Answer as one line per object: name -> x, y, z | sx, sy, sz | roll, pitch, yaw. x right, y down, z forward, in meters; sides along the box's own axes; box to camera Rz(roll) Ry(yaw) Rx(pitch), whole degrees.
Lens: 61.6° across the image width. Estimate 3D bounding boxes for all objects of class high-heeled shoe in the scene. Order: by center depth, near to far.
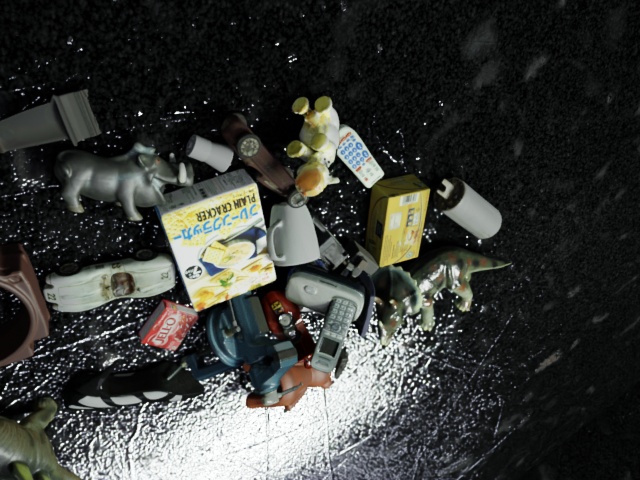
high-heeled shoe -> -0.352, 0.297, 1.029 | 0.145, 0.086, 0.248 | -44, 132, 14

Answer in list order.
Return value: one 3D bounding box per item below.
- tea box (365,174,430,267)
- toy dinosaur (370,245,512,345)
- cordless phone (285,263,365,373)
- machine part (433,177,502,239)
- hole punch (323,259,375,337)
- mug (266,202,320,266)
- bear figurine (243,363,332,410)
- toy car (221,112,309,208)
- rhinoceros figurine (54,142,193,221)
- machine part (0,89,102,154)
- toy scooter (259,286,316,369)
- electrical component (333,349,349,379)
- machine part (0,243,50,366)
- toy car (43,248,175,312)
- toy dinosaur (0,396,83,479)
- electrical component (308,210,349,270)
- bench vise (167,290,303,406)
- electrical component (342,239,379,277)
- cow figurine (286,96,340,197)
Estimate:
tea box -> 0.152, -0.038, 1.076 | 0.098, 0.068, 0.169 | -12, 130, -22
toy dinosaur -> 0.262, 0.083, 1.208 | 0.405, 0.131, 0.191 | -32, 134, -14
cordless phone -> -0.006, 0.145, 1.004 | 0.147, 0.089, 0.184 | 19, 95, 1
machine part -> 0.317, -0.065, 1.148 | 0.243, 0.079, 0.079 | 28, 106, -42
hole punch -> 0.069, 0.125, 1.106 | 0.092, 0.116, 0.142 | 13, 118, 11
mug -> -0.057, -0.012, 0.929 | 0.109, 0.081, 0.107 | -15, 98, -48
bear figurine -> -0.062, 0.295, 1.190 | 0.196, 0.132, 0.120 | -11, 97, -61
toy car -> -0.087, -0.120, 0.858 | 0.053, 0.089, 0.202 | -41, 136, 2
rhinoceros figurine -> -0.282, -0.091, 0.781 | 0.190, 0.073, 0.112 | 1, 112, -29
machine part -> -0.366, -0.150, 0.705 | 0.139, 0.039, 0.084 | -19, 137, -19
toy scooter -> -0.058, 0.183, 1.073 | 0.075, 0.135, 0.183 | -28, 132, -7
electrical component -> 0.043, 0.273, 1.250 | 0.021, 0.063, 0.094 | 2, 121, -31
machine part -> -0.514, 0.101, 0.774 | 0.201, 0.087, 0.201 | -16, 131, -21
toy car -> -0.337, 0.066, 0.872 | 0.202, 0.056, 0.073 | -12, 128, -24
toy dinosaur -> -0.507, 0.357, 0.895 | 0.105, 0.199, 0.470 | -36, 132, 2
electrical component -> -0.002, -0.003, 1.007 | 0.048, 0.075, 0.119 | -43, 138, 4
bench vise -> -0.164, 0.218, 1.018 | 0.241, 0.223, 0.129 | -25, 179, 24
electrical component -> 0.071, 0.036, 1.068 | 0.045, 0.102, 0.078 | -44, 124, 11
cow figurine -> -0.004, -0.137, 0.856 | 0.068, 0.167, 0.098 | -2, 161, 21
